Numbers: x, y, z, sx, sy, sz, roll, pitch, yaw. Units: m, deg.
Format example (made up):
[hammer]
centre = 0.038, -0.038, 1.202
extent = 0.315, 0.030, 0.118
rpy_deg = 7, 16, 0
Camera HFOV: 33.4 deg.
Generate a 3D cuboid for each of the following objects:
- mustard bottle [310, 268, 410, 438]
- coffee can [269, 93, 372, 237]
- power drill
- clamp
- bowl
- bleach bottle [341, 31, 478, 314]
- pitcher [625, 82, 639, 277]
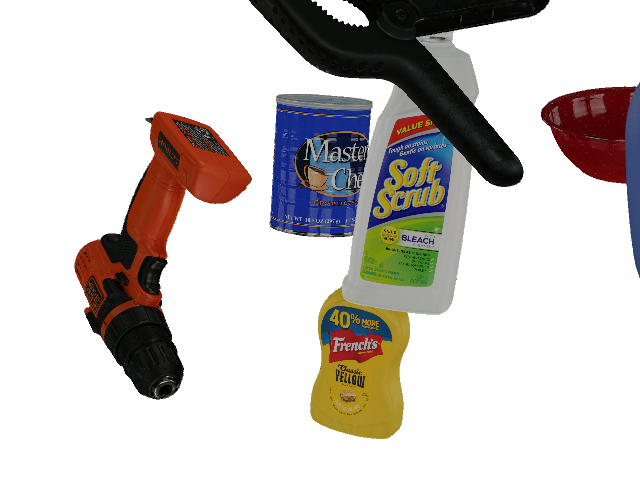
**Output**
[mustard bottle]
centre = 0.044, 0.104, 1.104
extent = 0.096, 0.192, 0.058
rpy_deg = 11, 15, 26
[coffee can]
centre = 0.000, -0.082, 1.143
extent = 0.103, 0.140, 0.103
rpy_deg = 4, 12, -1
[power drill]
centre = -0.126, 0.008, 0.845
extent = 0.057, 0.188, 0.185
rpy_deg = 14, 25, -40
[clamp]
centre = 0.049, -0.124, 0.676
extent = 0.209, 0.164, 0.036
rpy_deg = 14, -31, -12
[bowl]
centre = 0.283, -0.093, 0.976
extent = 0.162, 0.055, 0.162
rpy_deg = -4, 24, 2
[bleach bottle]
centre = 0.078, -0.066, 0.917
extent = 0.103, 0.251, 0.068
rpy_deg = 8, 18, 13
[pitcher]
centre = 0.251, -0.009, 0.604
extent = 0.149, 0.243, 0.144
rpy_deg = 0, 22, 17
